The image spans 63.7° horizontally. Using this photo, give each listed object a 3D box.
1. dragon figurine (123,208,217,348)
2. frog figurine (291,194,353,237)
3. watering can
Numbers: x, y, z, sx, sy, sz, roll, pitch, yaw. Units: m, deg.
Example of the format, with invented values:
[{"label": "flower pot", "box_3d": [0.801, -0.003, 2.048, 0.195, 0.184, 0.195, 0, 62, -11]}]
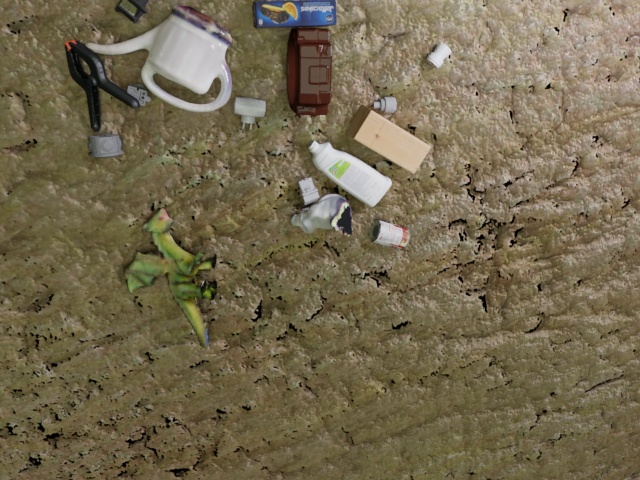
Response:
[{"label": "dragon figurine", "box_3d": [-0.419, 0.115, 1.429, 0.243, 0.124, 0.404, 7, 107, 2]}, {"label": "frog figurine", "box_3d": [0.004, -0.073, 1.444, 0.138, 0.160, 0.122, -7, 105, -58]}, {"label": "watering can", "box_3d": [-0.356, -0.448, 1.213, 0.347, 0.105, 0.223, 28, 98, -8]}]
